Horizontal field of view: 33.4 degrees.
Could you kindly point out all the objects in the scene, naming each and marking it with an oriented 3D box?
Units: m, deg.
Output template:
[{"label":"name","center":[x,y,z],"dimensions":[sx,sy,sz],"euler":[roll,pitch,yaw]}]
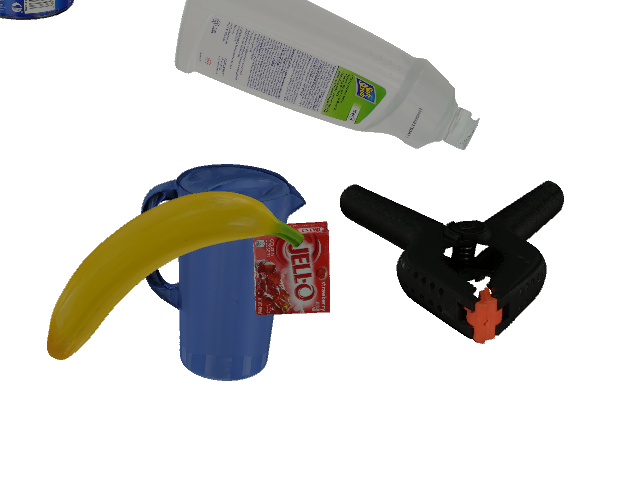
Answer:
[{"label":"clamp","center":[0.087,0.005,0.717],"dimensions":[0.164,0.036,0.210],"euler":[1,24,8]},{"label":"bleach bottle","center":[0.008,-0.136,0.878],"dimensions":[0.251,0.068,0.103],"euler":[26,-34,1]},{"label":"banana","center":[-0.113,0.015,0.731],"dimensions":[0.198,0.069,0.037],"euler":[-25,9,6]},{"label":"tuna can","center":[-0.239,-0.208,0.852],"dimensions":[0.086,0.034,0.086],"euler":[5,35,-4]},{"label":"pitcher","center":[-0.119,0.038,1.262],"dimensions":[0.149,0.243,0.144],"euler":[21,26,33]},{"label":"gelatin box","center":[-0.028,0.027,1.029],"dimensions":[0.073,0.089,0.030],"euler":[-2,26,-4]}]
